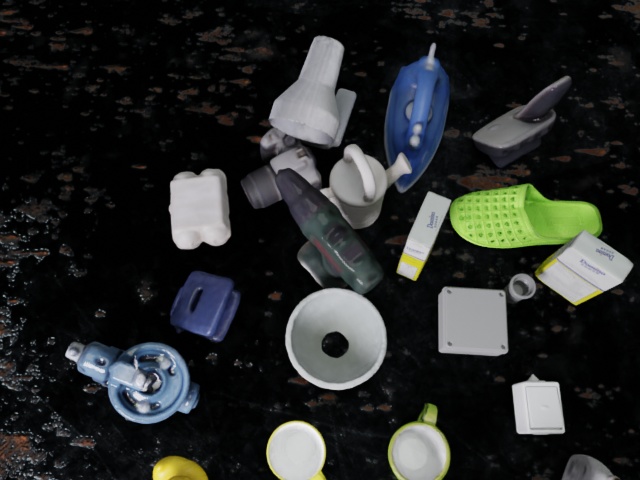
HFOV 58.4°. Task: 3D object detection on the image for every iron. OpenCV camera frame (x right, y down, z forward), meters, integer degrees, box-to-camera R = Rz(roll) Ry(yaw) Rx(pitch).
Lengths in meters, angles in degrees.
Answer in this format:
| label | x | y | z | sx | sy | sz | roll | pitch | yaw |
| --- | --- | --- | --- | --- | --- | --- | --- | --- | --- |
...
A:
| label | x | y | z | sx | sy | sz | roll | pitch | yaw |
| --- | --- | --- | --- | --- | --- | --- | --- | --- | --- |
| iron | 0.183 | -0.230 | 1.067 | 0.118 | 0.141 | 0.258 | 11 | 71 | 3 |

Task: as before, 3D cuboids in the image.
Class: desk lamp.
| label | x | y | z | sx | sy | sz | roll | pitch | yaw |
| --- | --- | --- | --- | --- | --- | --- | --- | --- | --- |
| desk lamp | -0.006 | -0.248 | 1.032 | 0.118 | 0.213 | 0.203 | 17 | 72 | 5 |

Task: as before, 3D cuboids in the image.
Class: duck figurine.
| label | x | y | z | sx | sy | sz | roll | pitch | yaw |
| --- | --- | --- | --- | --- | --- | --- | --- | --- | --- |
| duck figurine | -0.218 | 0.380 | 0.880 | 0.104 | 0.086 | 0.077 | 41 | 75 | 12 |

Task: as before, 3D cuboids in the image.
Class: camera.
| label | x | y | z | sx | sy | sz | roll | pitch | yaw |
| --- | --- | --- | --- | --- | --- | --- | --- | --- | --- |
| camera | -0.081 | -0.129 | 1.049 | 0.137 | 0.101 | 0.143 | -27 | 74 | -10 |

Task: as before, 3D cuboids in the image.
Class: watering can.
| label | x | y | z | sx | sy | sz | roll | pitch | yaw |
| --- | --- | --- | --- | --- | --- | --- | --- | --- | --- |
| watering can | 0.072 | -0.103 | 0.993 | 0.173 | 0.194 | 0.101 | -42 | 76 | -13 |

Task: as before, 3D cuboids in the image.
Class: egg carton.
| label | x | y | z | sx | sy | sz | roll | pitch | yaw |
| --- | --- | --- | --- | --- | --- | --- | --- | --- | --- |
| egg carton | -0.217 | -0.057 | 1.039 | 0.107 | 0.069 | 0.150 | -8 | 71 | -3 |

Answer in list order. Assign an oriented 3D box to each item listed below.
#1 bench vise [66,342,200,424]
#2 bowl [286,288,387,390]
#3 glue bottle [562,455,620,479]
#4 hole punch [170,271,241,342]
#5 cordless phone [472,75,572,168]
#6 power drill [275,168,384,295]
| label | x | y | z | sx | sy | sz | roll | pitch | yaw |
| --- | --- | --- | --- | --- | --- | --- | --- | --- | --- |
| bench vise | -0.298 | 0.212 | 0.865 | 0.207 | 0.220 | 0.121 | 3 | 71 | 0 |
| bowl | 0.026 | 0.169 | 0.962 | 0.167 | 0.075 | 0.167 | 0 | 71 | -1 |
| glue bottle | 0.412 | 0.362 | 0.851 | 0.037 | 0.173 | 0.078 | 27 | 73 | 9 |
| hole punch | -0.198 | 0.111 | 0.970 | 0.101 | 0.091 | 0.109 | 18 | 72 | 5 |
| cordless phone | 0.370 | -0.226 | 1.046 | 0.148 | 0.185 | 0.094 | -34 | 75 | -11 |
| power drill | 0.009 | 0.003 | 0.948 | 0.076 | 0.208 | 0.229 | -40 | 76 | -13 |
